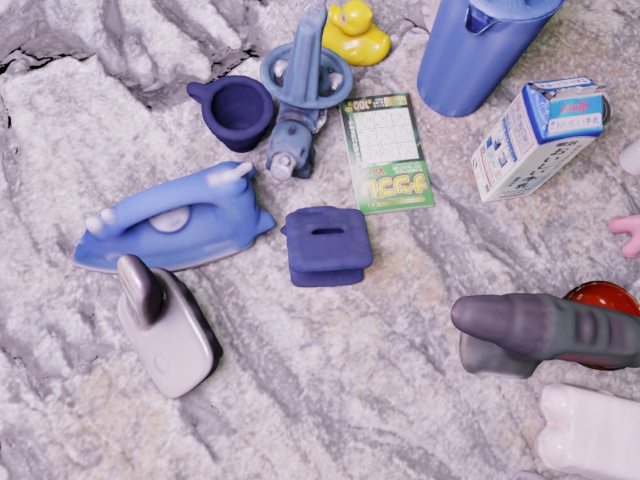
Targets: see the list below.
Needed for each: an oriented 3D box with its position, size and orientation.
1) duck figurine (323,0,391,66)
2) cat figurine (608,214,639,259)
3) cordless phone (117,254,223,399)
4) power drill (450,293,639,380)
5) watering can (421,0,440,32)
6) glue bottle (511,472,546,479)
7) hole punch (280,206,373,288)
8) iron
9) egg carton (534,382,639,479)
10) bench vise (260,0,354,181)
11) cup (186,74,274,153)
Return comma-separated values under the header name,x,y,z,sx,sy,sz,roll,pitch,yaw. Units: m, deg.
name,x,y,z,sx,sy,sz,roll,pitch,yaw
duck figurine,0.055,-0.304,0.823,0.104,0.086,0.077,20,72,1
cat figurine,0.474,-0.037,0.764,0.128,0.117,0.067,-25,77,-12
cordless phone,-0.175,0.094,0.629,0.094,0.185,0.147,-34,79,-13
power drill,0.234,0.111,0.649,0.229,0.208,0.075,5,73,-3
watering can,0.224,-0.374,0.803,0.173,0.194,0.101,-28,77,-12
glue bottle,0.239,0.293,0.613,0.037,0.173,0.078,44,75,9
hole punch,0.007,0.003,0.723,0.108,0.091,0.101,-4,73,-6
iron,-0.188,-0.030,0.688,0.258,0.141,0.118,-20,76,-11
egg carton,0.335,0.235,0.694,0.150,0.069,0.107,12,72,-1
bench vise,-0.012,-0.183,0.710,0.121,0.219,0.207,-4,73,-6
cup,-0.119,-0.161,0.759,0.117,0.095,0.092,24,73,2
